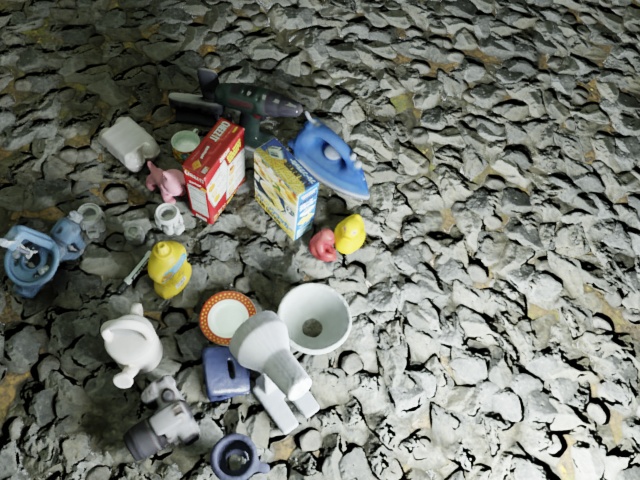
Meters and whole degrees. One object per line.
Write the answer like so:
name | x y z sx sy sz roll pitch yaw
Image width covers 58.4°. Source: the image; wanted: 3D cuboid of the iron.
iron | 0.040 -0.220 1.467 0.258 0.141 0.119 40 66 14

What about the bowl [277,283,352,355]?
bowl | -0.015 0.186 1.291 0.167 0.075 0.167 3 63 -5

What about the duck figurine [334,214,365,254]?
duck figurine | 0.076 -0.027 1.403 0.077 0.086 0.105 23 63 6

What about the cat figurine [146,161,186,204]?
cat figurine | -0.373 -0.147 1.398 0.127 0.118 0.067 37 65 13

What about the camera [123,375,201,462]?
camera | -0.329 0.365 1.151 0.137 0.101 0.143 -29 69 -19

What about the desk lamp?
desk lamp | -0.085 0.267 1.163 0.118 0.213 0.203 -34 71 -20

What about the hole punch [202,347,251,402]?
hole punch | -0.197 0.277 1.215 0.101 0.091 0.108 -9 64 -10

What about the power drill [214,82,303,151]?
power drill | -0.154 -0.311 1.454 0.229 0.208 0.076 20 63 5

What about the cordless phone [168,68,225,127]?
cordless phone | -0.323 -0.390 1.490 0.147 0.185 0.094 5 62 -3

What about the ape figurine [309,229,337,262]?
ape figurine | 0.013 0.005 1.376 0.076 0.092 0.078 18 63 4

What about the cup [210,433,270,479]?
cup | -0.155 0.440 1.134 0.117 0.095 0.092 17 62 3

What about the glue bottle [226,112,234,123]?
glue bottle | -0.226 -0.261 1.441 0.037 0.173 0.078 32 64 11

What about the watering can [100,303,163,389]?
watering can | -0.385 0.211 1.170 0.101 0.194 0.172 -18 66 -14

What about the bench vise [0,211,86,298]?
bench vise | -0.612 0.003 1.238 0.121 0.220 0.207 14 62 2

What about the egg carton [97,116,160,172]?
egg carton | -0.486 -0.246 1.464 0.150 0.069 0.107 39 66 14
